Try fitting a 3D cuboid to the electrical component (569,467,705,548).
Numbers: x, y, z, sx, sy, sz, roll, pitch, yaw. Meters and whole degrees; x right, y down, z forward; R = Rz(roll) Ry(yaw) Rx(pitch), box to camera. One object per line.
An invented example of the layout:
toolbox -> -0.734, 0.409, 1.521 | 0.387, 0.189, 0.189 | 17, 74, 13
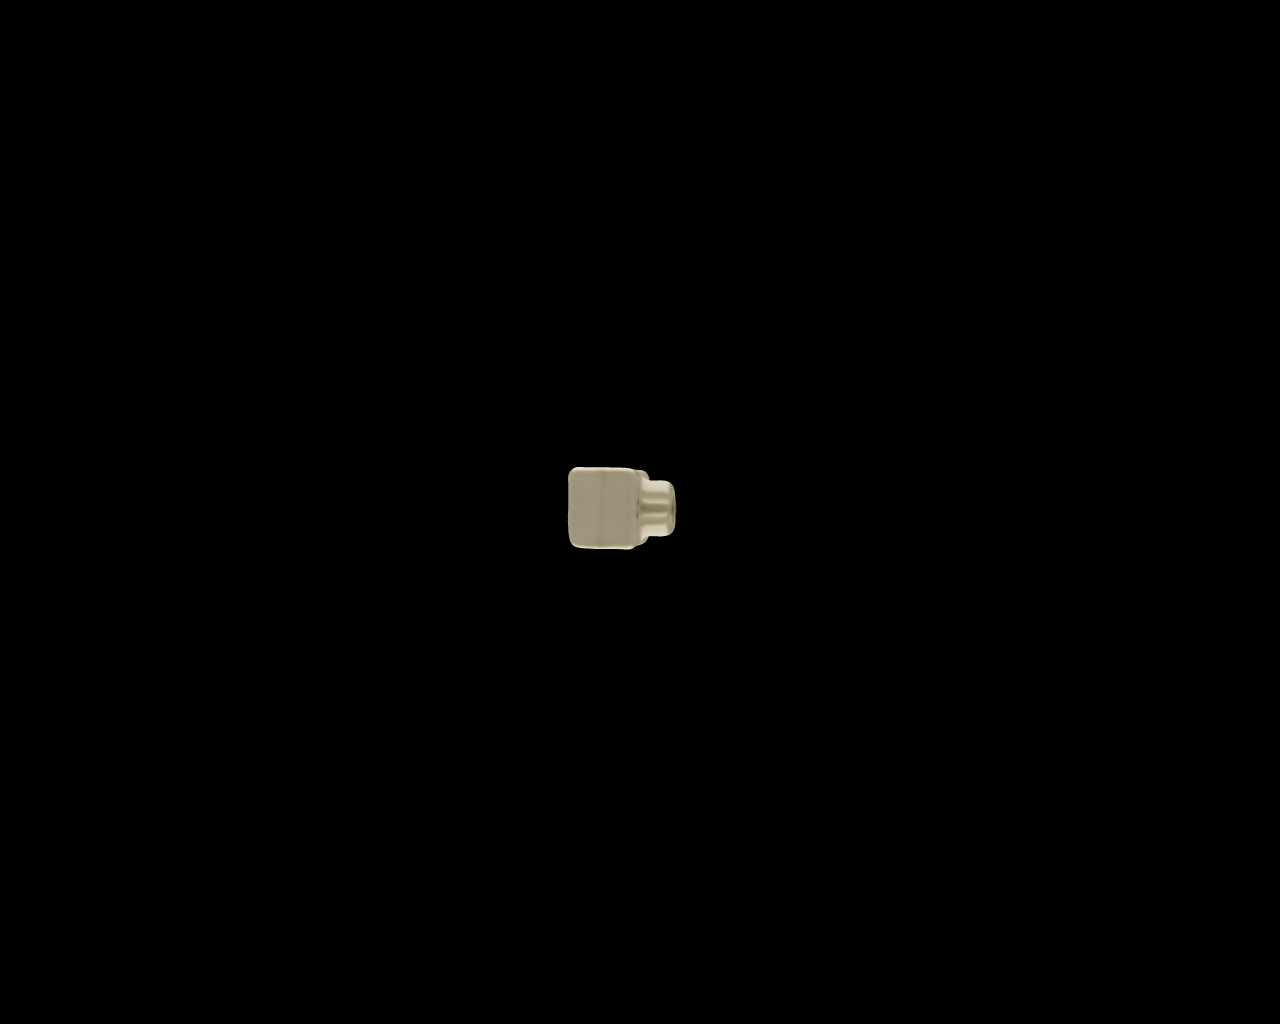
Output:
electrical component -> 0.001, -0.003, 0.650 | 0.077, 0.047, 0.066 | 0, 0, 8
